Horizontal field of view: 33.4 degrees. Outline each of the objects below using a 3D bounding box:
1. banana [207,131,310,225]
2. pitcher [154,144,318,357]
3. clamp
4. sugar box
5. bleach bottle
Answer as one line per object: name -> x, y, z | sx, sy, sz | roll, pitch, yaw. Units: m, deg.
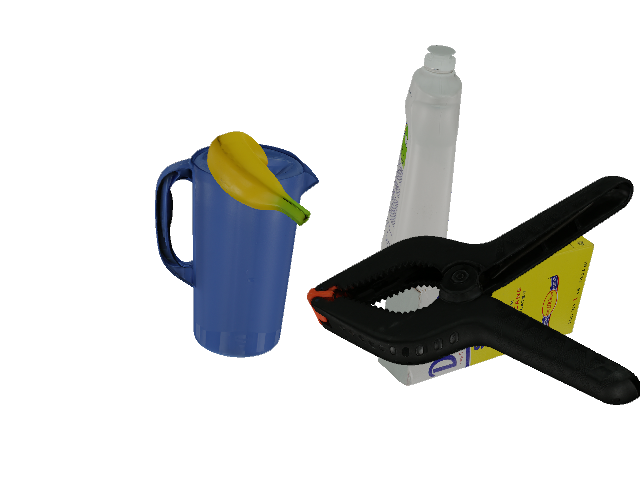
banana -> -0.059, -0.055, 0.832 | 0.069, 0.037, 0.198 | 43, 5, -20
pitcher -> -0.104, 0.012, 1.275 | 0.149, 0.243, 0.144 | 21, 27, 31
clamp -> 0.096, 0.025, 0.658 | 0.210, 0.164, 0.036 | -1, -43, 25
sugar box -> 0.133, 0.050, 0.855 | 0.175, 0.093, 0.048 | -16, 37, -30
bleach bottle -> 0.109, -0.075, 1.108 | 0.068, 0.251, 0.102 | 3, 29, -4
